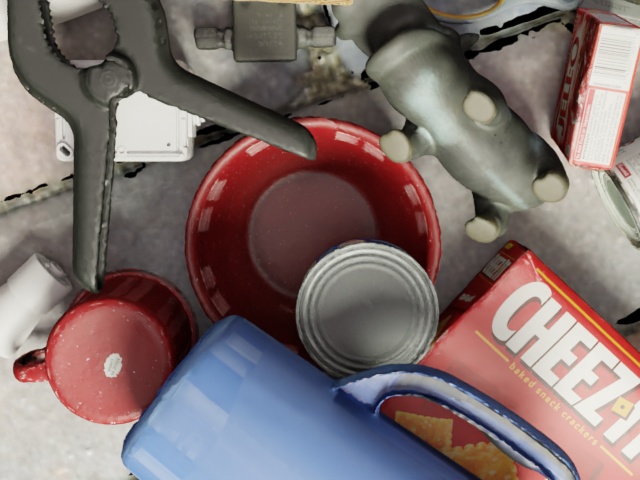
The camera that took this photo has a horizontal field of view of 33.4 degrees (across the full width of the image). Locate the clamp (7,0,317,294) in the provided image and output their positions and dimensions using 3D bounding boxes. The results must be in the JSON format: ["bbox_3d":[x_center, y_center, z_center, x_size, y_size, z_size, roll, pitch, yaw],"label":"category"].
[{"bbox_3d":[-0.109,-0.094,0.628,0.164,0.036,0.210,-25,94,2],"label":"clamp"}]

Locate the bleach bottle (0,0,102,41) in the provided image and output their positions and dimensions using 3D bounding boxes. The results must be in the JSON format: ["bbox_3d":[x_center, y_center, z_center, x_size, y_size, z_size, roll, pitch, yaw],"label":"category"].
[{"bbox_3d":[-0.154,-0.182,0.669,0.251,0.068,0.102,-12,97,-1],"label":"bleach bottle"}]

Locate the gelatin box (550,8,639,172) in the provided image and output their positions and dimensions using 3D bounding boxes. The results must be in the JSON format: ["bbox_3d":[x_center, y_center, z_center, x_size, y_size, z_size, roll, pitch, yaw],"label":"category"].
[{"bbox_3d":[0.170,-0.095,0.664,0.030,0.073,0.089,8,109,0],"label":"gelatin box"}]

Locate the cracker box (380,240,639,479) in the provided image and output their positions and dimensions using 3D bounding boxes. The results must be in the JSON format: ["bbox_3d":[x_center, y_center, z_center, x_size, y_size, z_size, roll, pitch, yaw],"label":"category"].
[{"bbox_3d":[0.116,0.133,0.699,0.164,0.072,0.214,42,95,-4],"label":"cracker box"}]

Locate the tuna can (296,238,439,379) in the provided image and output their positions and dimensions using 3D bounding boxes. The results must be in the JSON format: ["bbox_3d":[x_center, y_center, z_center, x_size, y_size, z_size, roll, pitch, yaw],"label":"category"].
[{"bbox_3d":[0.028,0.042,0.651,0.086,0.034,0.086,0,96,1],"label":"tuna can"}]

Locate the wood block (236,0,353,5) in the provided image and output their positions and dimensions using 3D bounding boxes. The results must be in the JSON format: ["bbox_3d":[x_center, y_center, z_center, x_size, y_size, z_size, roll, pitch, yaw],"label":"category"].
[{"bbox_3d":[-0.018,-0.249,0.609,0.090,0.091,0.206,3,74,0],"label":"wood block"}]

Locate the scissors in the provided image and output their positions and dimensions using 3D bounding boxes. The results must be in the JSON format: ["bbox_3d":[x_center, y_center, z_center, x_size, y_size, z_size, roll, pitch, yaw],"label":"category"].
[{"bbox_3d":[0.152,-0.179,0.690,0.201,0.016,0.096,0,94,-3],"label":"scissors"}]

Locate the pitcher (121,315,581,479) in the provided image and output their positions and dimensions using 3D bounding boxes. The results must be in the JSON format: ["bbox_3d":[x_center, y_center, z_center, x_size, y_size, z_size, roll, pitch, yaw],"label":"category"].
[{"bbox_3d":[0.018,0.145,0.605,0.243,0.145,0.149,37,57,2],"label":"pitcher"}]

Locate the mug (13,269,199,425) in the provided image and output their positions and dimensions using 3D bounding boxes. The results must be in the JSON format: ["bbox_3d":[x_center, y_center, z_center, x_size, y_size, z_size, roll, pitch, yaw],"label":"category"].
[{"bbox_3d":[-0.141,0.072,0.689,0.117,0.081,0.093,-9,97,1],"label":"mug"}]

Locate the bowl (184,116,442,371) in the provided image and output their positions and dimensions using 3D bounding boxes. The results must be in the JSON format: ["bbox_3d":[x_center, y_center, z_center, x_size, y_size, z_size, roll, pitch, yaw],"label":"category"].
[{"bbox_3d":[-0.005,0.001,0.692,0.162,0.055,0.162,0,97,0],"label":"bowl"}]

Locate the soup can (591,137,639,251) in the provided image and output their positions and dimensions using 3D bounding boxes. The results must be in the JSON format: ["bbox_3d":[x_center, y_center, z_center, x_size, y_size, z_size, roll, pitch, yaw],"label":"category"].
[{"bbox_3d":[0.234,-0.044,0.680,0.102,0.068,0.068,-28,96,4],"label":"soup can"}]
